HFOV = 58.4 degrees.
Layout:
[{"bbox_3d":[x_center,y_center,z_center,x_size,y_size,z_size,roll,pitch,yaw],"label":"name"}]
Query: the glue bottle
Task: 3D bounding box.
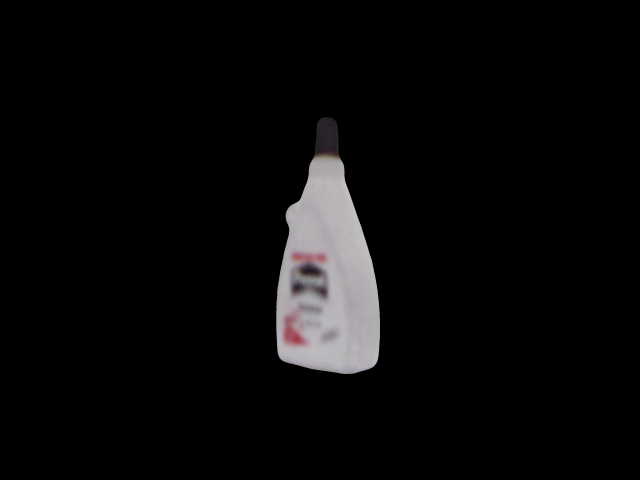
[{"bbox_3d":[0.004,0.001,0.400,0.077,0.173,0.037,0,0,40],"label":"glue bottle"}]
